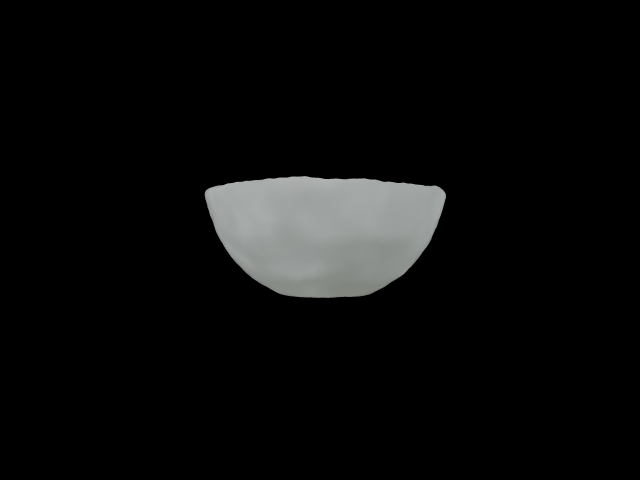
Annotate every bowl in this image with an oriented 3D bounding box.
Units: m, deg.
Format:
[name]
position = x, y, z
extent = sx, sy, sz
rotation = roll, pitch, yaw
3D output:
[bowl]
position = 0.004, 0.001, 0.400
extent = 0.167, 0.075, 0.167
rotation = 0, 0, 0
